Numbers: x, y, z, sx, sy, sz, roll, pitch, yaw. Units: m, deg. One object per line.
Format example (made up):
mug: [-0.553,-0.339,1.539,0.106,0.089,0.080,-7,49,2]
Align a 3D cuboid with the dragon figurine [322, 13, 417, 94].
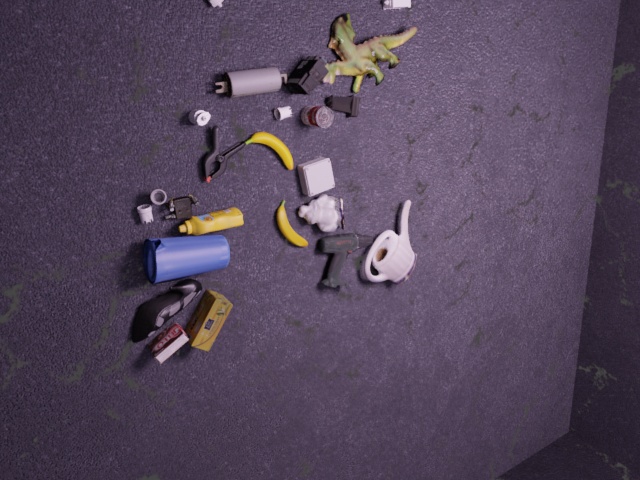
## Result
dragon figurine: [0.144,-0.661,1.750,0.240,0.122,0.414,44,76,-25]

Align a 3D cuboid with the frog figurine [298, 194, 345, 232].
frog figurine: [0.006,-0.092,1.822,0.159,0.125,0.134,-3,119,5]

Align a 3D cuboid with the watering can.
watering can: [0.307,0.031,2.033,0.221,0.105,0.350,41,80,-35]
